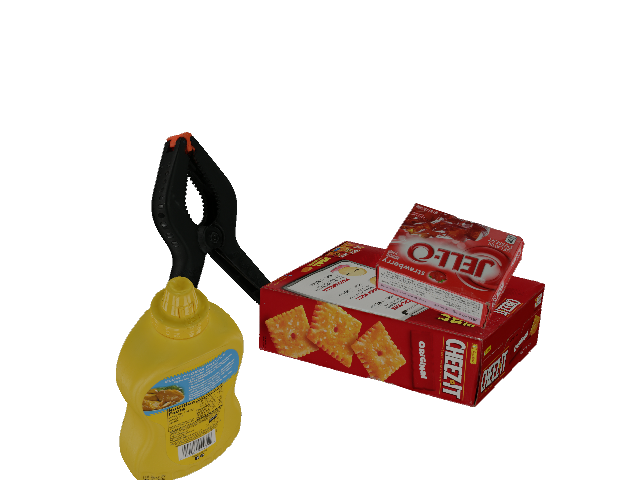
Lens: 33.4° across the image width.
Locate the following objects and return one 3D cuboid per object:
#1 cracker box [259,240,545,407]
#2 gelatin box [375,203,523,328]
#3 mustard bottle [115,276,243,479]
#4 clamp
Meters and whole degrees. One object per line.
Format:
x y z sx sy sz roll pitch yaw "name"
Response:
0.075 0.071 0.977 0.214 0.072 0.163 13 21 27 "cracker box"
0.095 0.017 0.784 0.089 0.030 0.073 20 49 19 "gelatin box"
-0.103 0.097 0.784 0.096 0.192 0.058 -22 52 -26 "mustard bottle"
-0.103 0.002 1.014 0.036 0.210 0.164 -8 1 43 "clamp"
